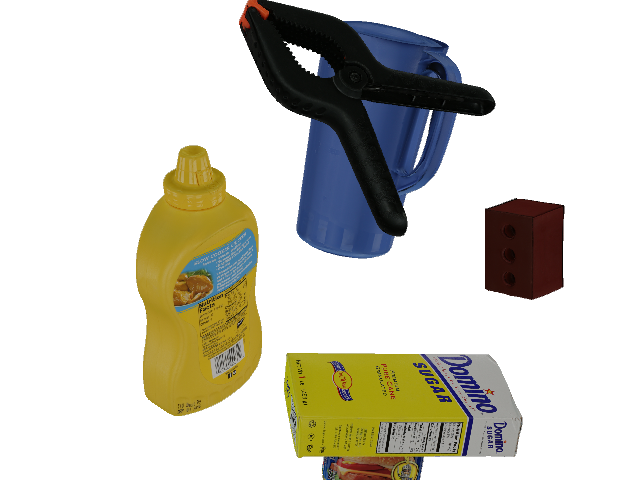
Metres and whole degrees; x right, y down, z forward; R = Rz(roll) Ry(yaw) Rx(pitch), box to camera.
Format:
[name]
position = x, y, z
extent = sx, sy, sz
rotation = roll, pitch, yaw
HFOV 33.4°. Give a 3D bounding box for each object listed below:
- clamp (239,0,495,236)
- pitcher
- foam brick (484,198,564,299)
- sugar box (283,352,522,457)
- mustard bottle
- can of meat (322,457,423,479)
[clamp]
position = 0.021, -0.107, 0.820
extent = 0.210, 0.164, 0.036
rotation = 32, -33, -3
[pitcher]
position = 0.055, -0.106, 1.136
extent = 0.145, 0.243, 0.149
rotation = 10, 17, -4
[foam brick]
position = 0.181, 0.007, 0.947
extent = 0.053, 0.078, 0.051
rotation = 12, 22, 42
[sugar box]
position = 0.063, 0.130, 0.852
extent = 0.176, 0.048, 0.093
rotation = -1, 28, -8
[mustard bottle]
position = -0.083, 0.023, 0.735
extent = 0.058, 0.192, 0.096
rotation = 27, 41, 33
[can of meat]
position = 0.054, 0.202, 1.057
extent = 0.102, 0.084, 0.057
rotation = 7, 16, -4
